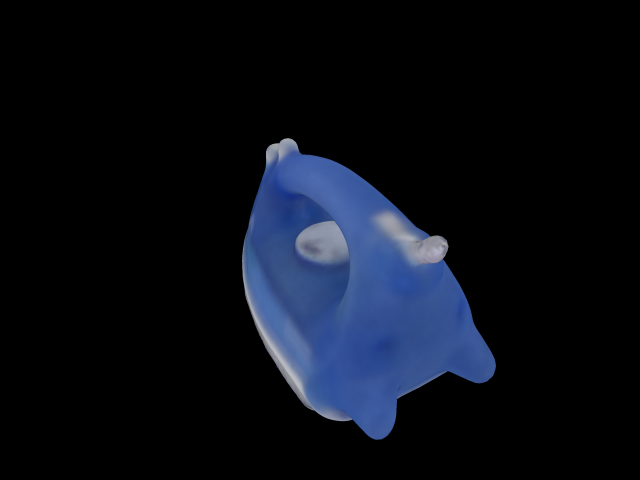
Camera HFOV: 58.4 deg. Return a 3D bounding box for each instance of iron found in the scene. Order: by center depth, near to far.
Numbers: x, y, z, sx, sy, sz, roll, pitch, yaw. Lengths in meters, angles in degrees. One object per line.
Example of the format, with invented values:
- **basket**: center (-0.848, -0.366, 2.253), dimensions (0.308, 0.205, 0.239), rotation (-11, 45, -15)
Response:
- **iron**: center (0.004, 0.001, 0.400), dimensions (0.119, 0.141, 0.257), rotation (-20, 40, -25)
